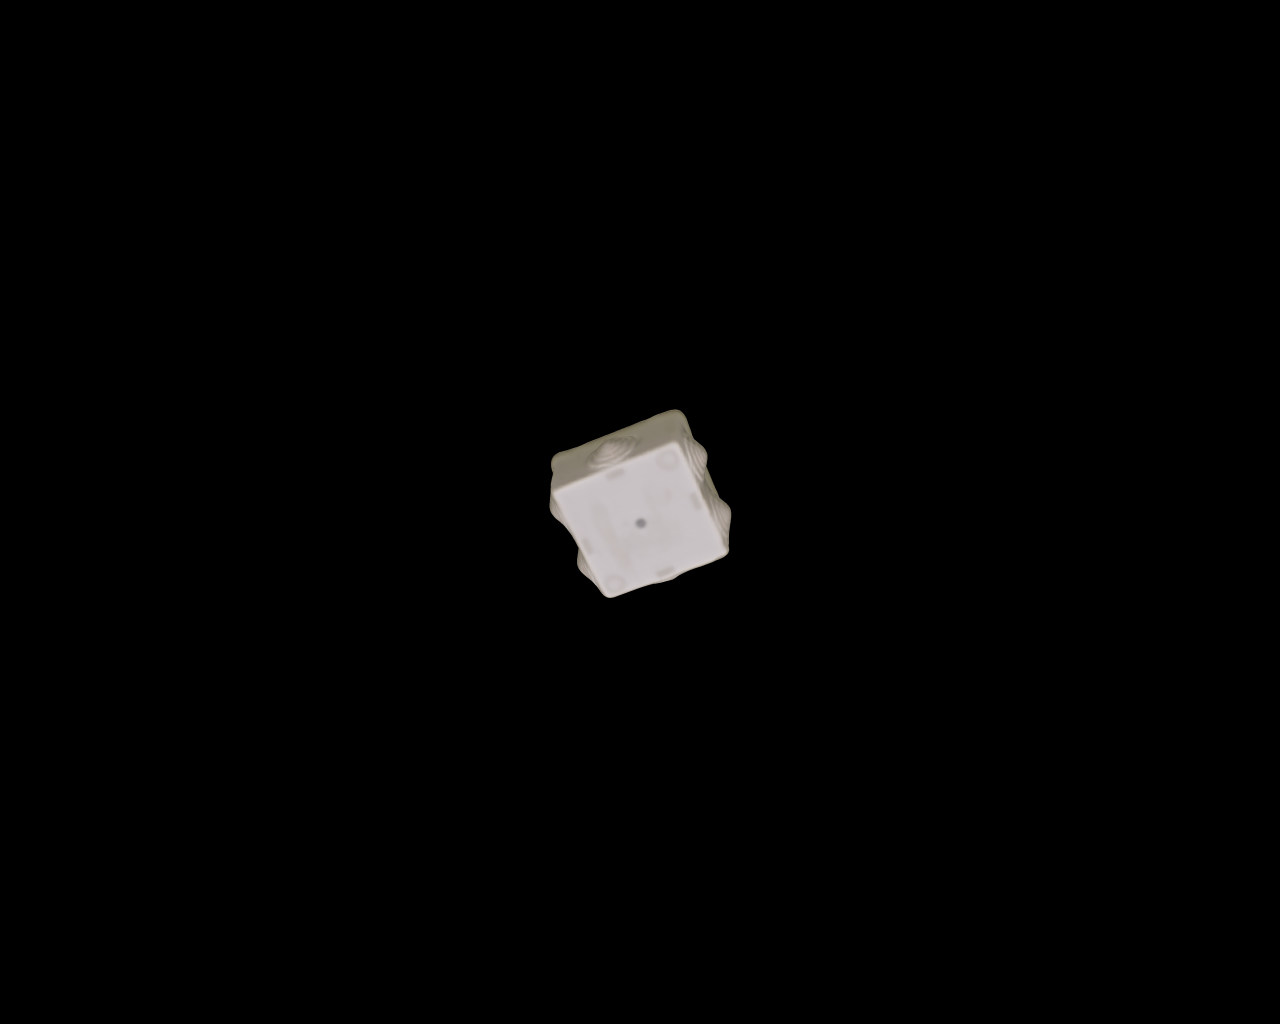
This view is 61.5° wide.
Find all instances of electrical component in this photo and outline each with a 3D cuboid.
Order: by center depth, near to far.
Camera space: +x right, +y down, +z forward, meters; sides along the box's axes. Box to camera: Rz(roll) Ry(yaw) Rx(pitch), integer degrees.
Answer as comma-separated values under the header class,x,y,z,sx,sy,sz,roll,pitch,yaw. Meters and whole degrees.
class,x,y,z,sx,sy,sz,roll,pitch,yaw
electrical component,0.001,-0.003,0.650,0.100,0.099,0.048,-20,24,9
